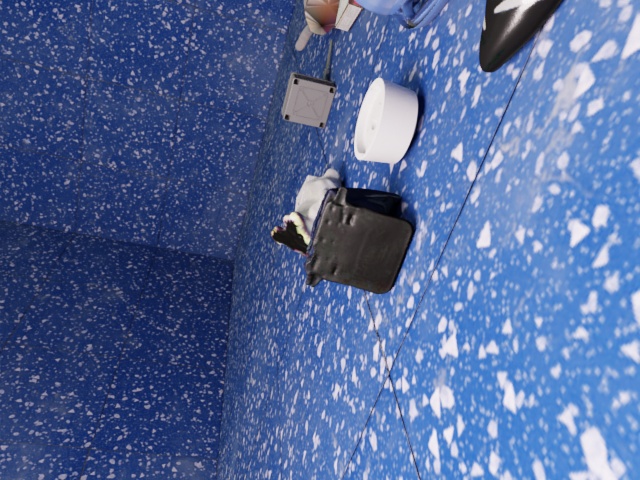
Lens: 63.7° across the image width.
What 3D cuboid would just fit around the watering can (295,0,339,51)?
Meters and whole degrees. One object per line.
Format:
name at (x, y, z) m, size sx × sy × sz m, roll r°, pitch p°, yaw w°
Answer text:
watering can at (0.000, -0.618, 1.371) m, size 0.230 × 0.104 × 0.340 m, roll -93°, pitch 21°, yaw -44°

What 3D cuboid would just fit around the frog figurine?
frog figurine at (0.003, -0.048, 0.953) m, size 0.162 × 0.123 × 0.134 m, roll -45°, pitch -17°, yaw -32°
